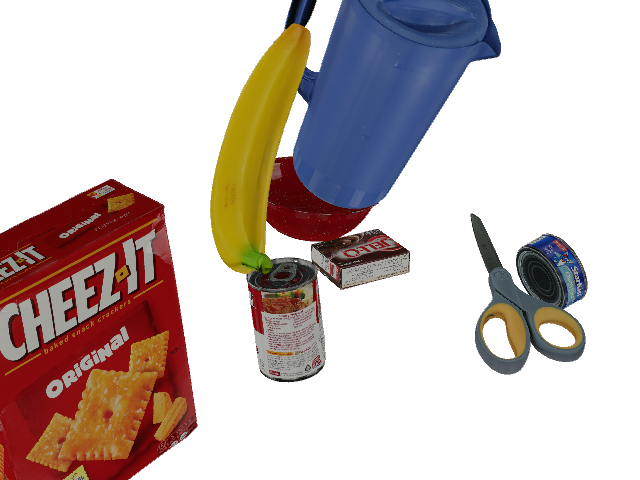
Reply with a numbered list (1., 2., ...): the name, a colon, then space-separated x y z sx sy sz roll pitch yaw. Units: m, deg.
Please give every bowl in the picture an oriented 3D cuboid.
1. bowl: -0.011 -0.043 1.245 0.162 0.055 0.162 6 26 -3

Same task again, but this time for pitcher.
1. pitcher: 0.046 -0.148 1.009 0.144 0.149 0.243 -13 -32 -30

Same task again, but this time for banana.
1. banana: -0.040 -0.053 0.706 0.070 0.197 0.037 -20 -39 37

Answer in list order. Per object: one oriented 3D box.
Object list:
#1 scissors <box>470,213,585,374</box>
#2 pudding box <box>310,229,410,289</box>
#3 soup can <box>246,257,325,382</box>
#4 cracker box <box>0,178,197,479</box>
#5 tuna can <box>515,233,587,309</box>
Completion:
1. scissors: 0.171 0.040 0.900 0.096 0.016 0.201 6 38 6
2. pudding box: 0.056 0.025 1.491 0.113 0.039 0.090 -15 27 -23
3. soup can: -0.032 0.076 1.028 0.068 0.102 0.068 -5 25 2
4. cracker box: -0.177 0.088 0.772 0.072 0.214 0.163 23 41 36
5. tuna can: 0.262 0.038 1.216 0.033 0.086 0.086 -27 10 -20
